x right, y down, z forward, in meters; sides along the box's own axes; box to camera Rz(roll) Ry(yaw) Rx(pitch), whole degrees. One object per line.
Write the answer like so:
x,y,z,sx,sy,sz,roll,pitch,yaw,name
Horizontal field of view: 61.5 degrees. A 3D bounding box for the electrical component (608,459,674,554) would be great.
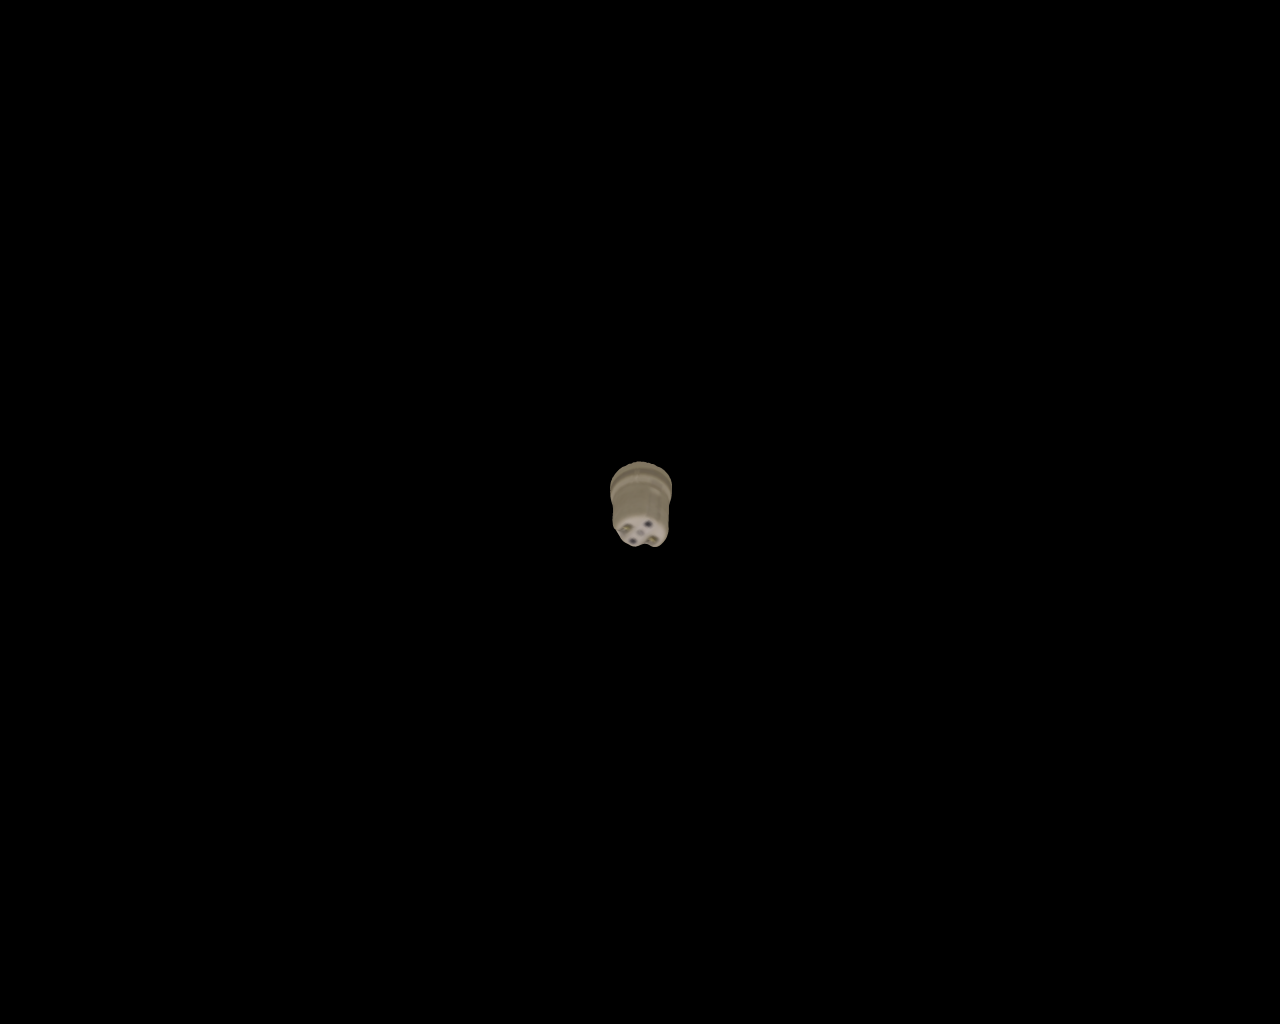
0.001,-0.003,0.650,0.040,0.040,0.046,0,42,0,electrical component
